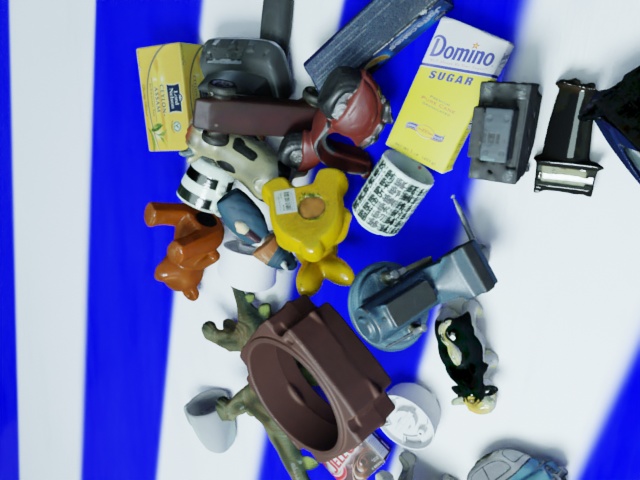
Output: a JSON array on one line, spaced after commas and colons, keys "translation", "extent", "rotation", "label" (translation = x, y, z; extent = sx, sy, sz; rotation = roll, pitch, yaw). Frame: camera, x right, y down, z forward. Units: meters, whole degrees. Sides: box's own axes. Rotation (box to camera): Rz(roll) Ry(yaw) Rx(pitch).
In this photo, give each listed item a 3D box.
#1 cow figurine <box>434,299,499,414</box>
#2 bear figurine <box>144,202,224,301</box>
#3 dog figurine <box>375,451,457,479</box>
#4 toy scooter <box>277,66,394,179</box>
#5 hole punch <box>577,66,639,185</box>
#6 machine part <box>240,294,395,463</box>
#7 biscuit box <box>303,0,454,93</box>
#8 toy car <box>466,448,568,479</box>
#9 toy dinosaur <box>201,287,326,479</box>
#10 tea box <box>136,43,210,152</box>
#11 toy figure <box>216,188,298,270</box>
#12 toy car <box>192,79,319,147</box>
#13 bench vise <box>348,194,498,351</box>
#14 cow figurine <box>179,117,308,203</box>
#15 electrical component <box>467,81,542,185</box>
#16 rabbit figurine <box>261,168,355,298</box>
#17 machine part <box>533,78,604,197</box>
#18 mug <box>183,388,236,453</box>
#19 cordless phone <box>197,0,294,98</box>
[{"translation": [0.206, 0.175, 0.743], "extent": [0.068, 0.098, 0.167], "rotation": [-16, 95, 25], "label": "cow figurine"}, {"translation": [-0.247, 0.027, 0.929], "extent": [0.120, 0.132, 0.195], "rotation": [54, 128, 18], "label": "bear figurine"}, {"translation": [0.123, 0.456, 0.828], "extent": [0.121, 0.172, 0.190], "rotation": [27, 108, 32], "label": "dog figurine"}, {"translation": [0.039, -0.144, 0.736], "extent": [0.135, 0.075, 0.184], "rotation": [25, 134, -22], "label": "toy scooter"}, {"translation": [0.369, -0.128, 0.572], "extent": [0.142, 0.092, 0.116], "rotation": [-35, 62, 16], "label": "hole punch"}, {"translation": [-0.012, 0.193, 0.737], "extent": [0.201, 0.087, 0.201], "rotation": [49, 141, 10], "label": "machine part"}, {"translation": [0.074, -0.270, 0.715], "extent": [0.203, 0.059, 0.063], "rotation": [-33, 86, 32], "label": "biscuit box"}, {"translation": [0.263, 0.353, 0.760], "extent": [0.161, 0.109, 0.103], "rotation": [-52, 58, 20], "label": "toy car"}, {"translation": [-0.076, 0.257, 0.909], "extent": [0.199, 0.105, 0.471], "rotation": [-18, 90, 31], "label": "toy dinosaur"}, {"translation": [-0.239, -0.234, 0.896], "extent": [0.098, 0.068, 0.169], "rotation": [3, 104, 29], "label": "tea box"}, {"translation": [-0.093, -0.009, 0.818], "extent": [0.058, 0.064, 0.154], "rotation": [-15, 118, 50], "label": "toy figure"}, {"translation": [-0.080, -0.177, 0.762], "extent": [0.053, 0.202, 0.089], "rotation": [-118, 34, -46], "label": "toy car"}, {"translation": [0.117, 0.070, 0.738], "extent": [0.129, 0.224, 0.240], "rotation": [51, 153, -3], "label": "bench vise"}, {"translation": [-0.127, -0.129, 0.828], "extent": [0.195, 0.127, 0.085], "rotation": [39, 116, 12], "label": "cow figurine"}, {"translation": [0.217, -0.127, 0.631], "extent": [0.058, 0.134, 0.114], "rotation": [10, 111, 28], "label": "electrical component"}, {"translation": [-0.002, -0.002, 0.778], "extent": [0.122, 0.173, 0.162], "rotation": [-17, 70, -5], "label": "rabbit figurine"}, {"translation": [0.300, -0.122, 0.644], "extent": [0.084, 0.039, 0.138], "rotation": [11, 110, 35], "label": "machine part"}, {"translation": [-0.214, 0.354, 1.037], "extent": [0.110, 0.081, 0.107], "rotation": [-5, 110, 25], "label": "mug"}, {"translation": [-0.107, -0.303, 0.810], "extent": [0.147, 0.088, 0.184], "rotation": [12, 98, 27], "label": "cordless phone"}]
